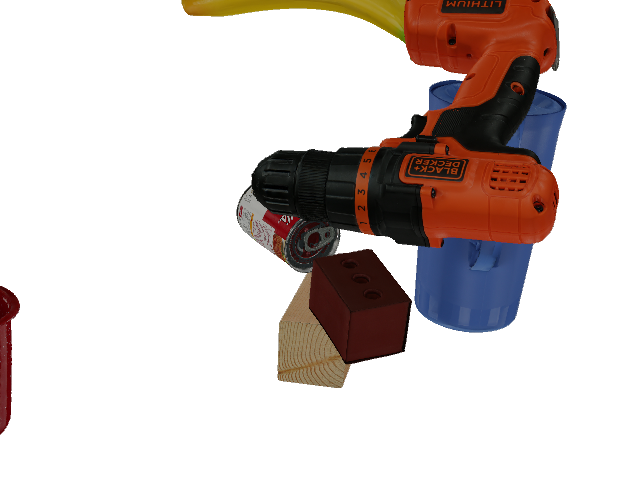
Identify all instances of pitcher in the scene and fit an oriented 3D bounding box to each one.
[{"bbox_3d":[0.161,-0.031,1.067,0.148,0.243,0.145,-16,30,-42],"label":"pitcher"}]

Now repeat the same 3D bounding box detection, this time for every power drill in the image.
[{"bbox_3d":[0.066,-0.078,0.665,0.185,0.187,0.057,7,-37,19],"label":"power drill"}]

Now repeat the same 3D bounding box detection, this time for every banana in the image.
[{"bbox_3d":[-0.007,-0.185,0.809,0.198,0.069,0.037,13,-39,18],"label":"banana"}]

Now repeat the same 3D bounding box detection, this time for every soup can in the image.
[{"bbox_3d":[-0.035,-0.017,1.126,0.068,0.068,0.102,0,23,-37],"label":"soup can"}]

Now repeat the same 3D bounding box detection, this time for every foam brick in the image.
[{"bbox_3d":[0.030,0.050,0.830,0.053,0.051,0.078,-10,35,-20],"label":"foam brick"}]

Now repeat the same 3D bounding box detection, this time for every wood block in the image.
[{"bbox_3d":[0.007,0.117,1.484,0.091,0.090,0.206,6,19,9],"label":"wood block"}]

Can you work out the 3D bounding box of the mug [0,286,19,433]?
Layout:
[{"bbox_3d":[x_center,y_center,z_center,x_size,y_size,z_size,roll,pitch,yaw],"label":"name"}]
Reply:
[{"bbox_3d":[-0.237,0.079,0.634,0.093,0.081,0.117,20,24,36],"label":"mug"}]
